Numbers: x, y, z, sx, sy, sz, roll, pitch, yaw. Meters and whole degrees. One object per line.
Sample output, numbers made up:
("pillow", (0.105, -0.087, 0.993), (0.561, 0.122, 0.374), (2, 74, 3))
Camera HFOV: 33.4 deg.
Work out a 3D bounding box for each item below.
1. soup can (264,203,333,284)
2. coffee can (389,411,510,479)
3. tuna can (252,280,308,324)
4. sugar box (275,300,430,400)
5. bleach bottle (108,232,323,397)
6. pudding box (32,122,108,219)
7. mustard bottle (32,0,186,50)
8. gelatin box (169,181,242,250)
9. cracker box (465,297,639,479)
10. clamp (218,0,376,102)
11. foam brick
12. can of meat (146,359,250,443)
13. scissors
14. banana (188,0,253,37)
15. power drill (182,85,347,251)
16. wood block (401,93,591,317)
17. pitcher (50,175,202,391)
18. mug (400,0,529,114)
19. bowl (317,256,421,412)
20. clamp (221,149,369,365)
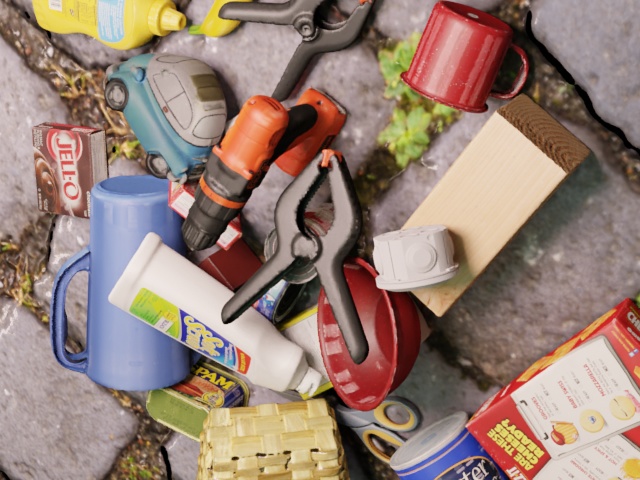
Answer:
("soup can", (-0.008, 0.001, 1.159), (0.069, 0.102, 0.068), (7, 107, 23))
("coffee can", (0.157, 0.275, 1.173), (0.103, 0.102, 0.140), (-34, 91, 33))
("tuna can", (-0.044, 0.052, 1.211), (0.034, 0.086, 0.086), (31, 120, 14))
("sugar box", (0.030, 0.107, 1.215), (0.176, 0.048, 0.093), (-30, 93, 30))
("bleach bottle", (-0.106, 0.095, 1.184), (0.250, 0.068, 0.103), (32, 143, -7))
("pudding box", (-0.310, -0.087, 1.333), (0.090, 0.039, 0.113), (9, 112, 26))
("mustard bottle", (-0.236, -0.269, 1.213), (0.192, 0.058, 0.096), (19, 117, 22))
("gelatin box", (-0.130, -0.038, 1.212), (0.089, 0.073, 0.030), (38, 106, -21))
("cracker box", (0.283, 0.186, 1.091), (0.164, 0.072, 0.214), (49, 124, 6))
("clamp", (-0.011, -0.215, 1.117), (0.172, 0.039, 0.120), (-13, 122, 24))
("foam brick", (-0.110, 0.041, 1.248), (0.053, 0.078, 0.051), (-41, 85, 34))
("can of meat", (-0.153, 0.199, 1.326), (0.102, 0.083, 0.057), (22, 117, 20))
("scissors", (0.036, 0.195, 1.262), (0.202, 0.016, 0.096), (32, 119, 15))
("banana", (-0.093, -0.294, 1.138), (0.070, 0.037, 0.198), (30, 120, 14))
("power drill", (-0.057, -0.080, 1.109), (0.057, 0.187, 0.185), (40, 121, 9))
("wood block", (0.161, -0.033, 1.064), (0.091, 0.090, 0.206), (42, 123, 9))
("pitcher", (-0.229, 0.050, 1.281), (0.145, 0.149, 0.243), (11, 110, 26))
("mug", (0.146, -0.175, 1.028), (0.117, 0.093, 0.082), (18, 114, -7))
("bowl", (0.058, 0.095, 1.113), (0.162, 0.055, 0.162), (15, 107, 60))
("clamp", (-0.001, 0.016, 1.076), (0.165, 0.036, 0.210), (22, 98, 19))
